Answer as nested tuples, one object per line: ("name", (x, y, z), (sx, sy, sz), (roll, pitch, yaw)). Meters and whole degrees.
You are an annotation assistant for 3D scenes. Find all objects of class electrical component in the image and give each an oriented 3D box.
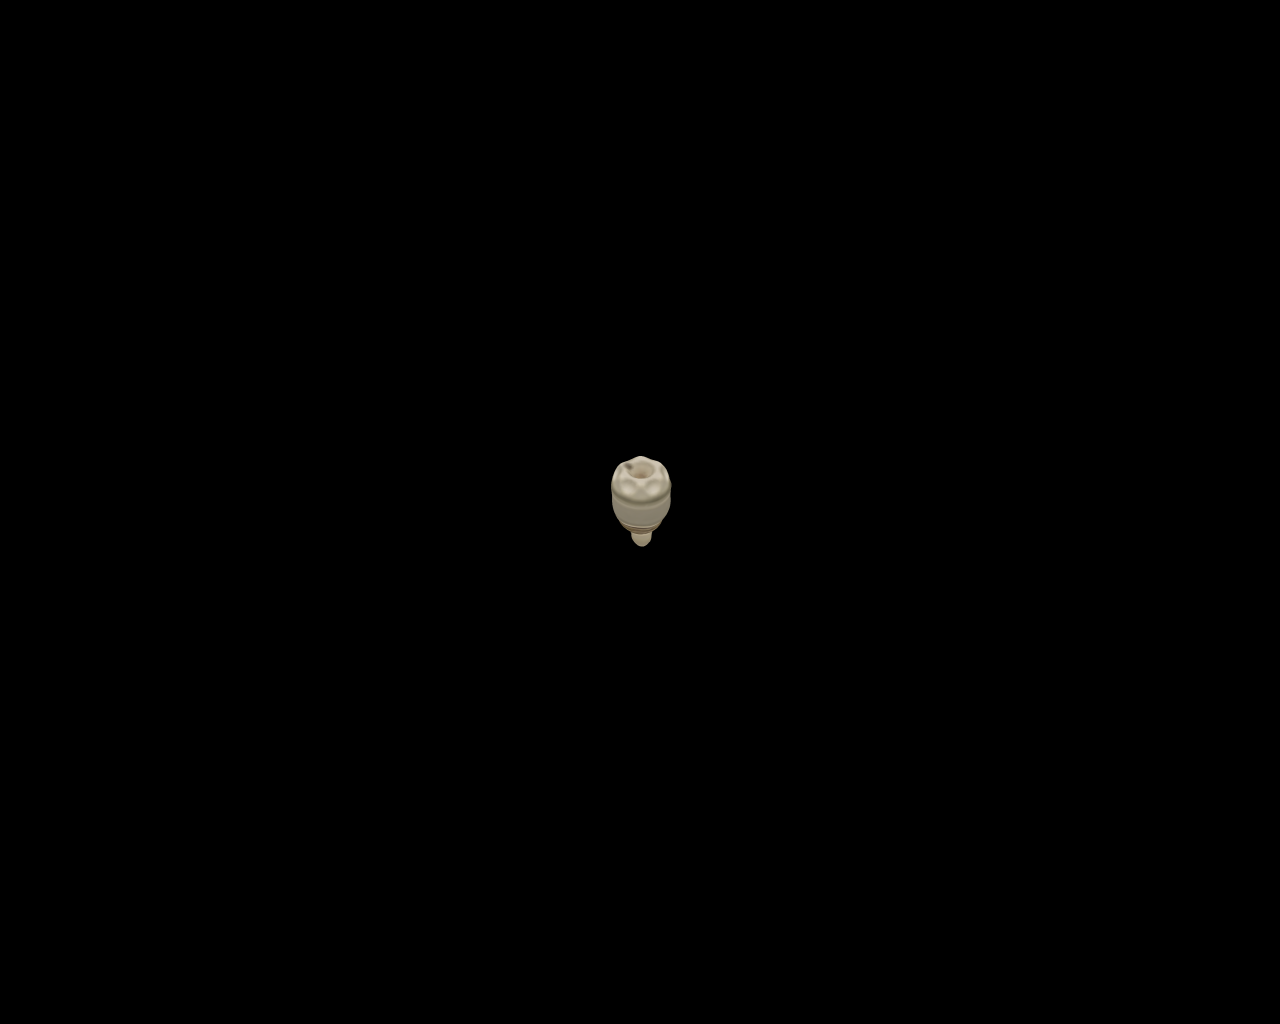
("electrical component", (0.001, -0.003, 0.650), (0.035, 0.061, 0.035), (0, 42, 0))
